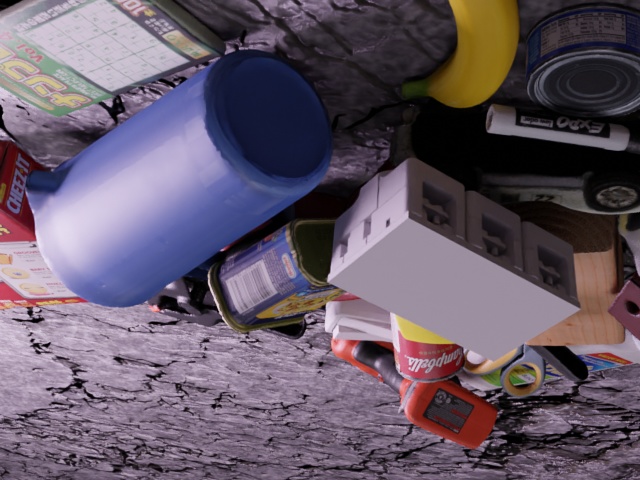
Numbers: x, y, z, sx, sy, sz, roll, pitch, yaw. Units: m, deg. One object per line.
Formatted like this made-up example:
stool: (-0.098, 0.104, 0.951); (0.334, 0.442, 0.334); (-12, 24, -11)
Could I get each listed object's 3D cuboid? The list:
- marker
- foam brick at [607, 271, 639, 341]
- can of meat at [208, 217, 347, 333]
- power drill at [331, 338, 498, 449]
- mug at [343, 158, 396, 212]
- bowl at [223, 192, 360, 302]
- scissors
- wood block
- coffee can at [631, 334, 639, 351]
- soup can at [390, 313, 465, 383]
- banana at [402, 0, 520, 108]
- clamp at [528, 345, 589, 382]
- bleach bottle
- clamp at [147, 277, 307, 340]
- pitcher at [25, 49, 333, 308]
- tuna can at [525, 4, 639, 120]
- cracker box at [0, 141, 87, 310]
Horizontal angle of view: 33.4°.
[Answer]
marker: (0.170, -0.071, 0.702); (0.121, 0.020, 0.020); (8, 156, -6)
foam brick: (0.268, 0.053, 0.808); (0.078, 0.051, 0.053); (44, 155, 18)
can of meat: (-0.018, 0.024, 0.796); (0.084, 0.057, 0.101); (-30, 165, 33)
power drill: (0.117, 0.164, 1.183); (0.184, 0.057, 0.188); (27, -178, -25)
mug: (0.072, -0.015, 0.827); (0.093, 0.117, 0.082); (21, 149, -11)
bowl: (-0.006, 0.001, 0.952); (0.162, 0.055, 0.162); (5, 156, 2)
scissors: (0.233, 0.099, 1.068); (0.202, 0.016, 0.096); (-30, 109, 33)
wood block: (0.202, 0.012, 0.883); (0.090, 0.091, 0.206); (-2, 155, 18)
coffee can: (0.353, 0.064, 0.919); (0.140, 0.103, 0.103); (7, 159, -29)
soup can: (0.101, 0.075, 1.016); (0.068, 0.068, 0.102); (-1, 116, 15)
banana: (0.088, -0.129, 0.655); (0.069, 0.037, 0.198); (3, 156, 2)
clamp: (0.194, 0.076, 1.036); (0.172, 0.039, 0.120); (12, 122, 23)
bleach bottle: (0.266, 0.105, 1.117); (0.251, 0.068, 0.102); (-13, 149, 32)
clamp: (-0.129, 0.050, 1.081); (0.164, 0.036, 0.210); (40, 155, -30)
pitcher: (-0.094, -0.040, 0.799); (0.148, 0.145, 0.243); (-25, 179, -44)
tuna can: (0.174, -0.111, 0.680); (0.086, 0.033, 0.086); (5, 156, 2)
cracker box: (-0.293, -0.007, 0.986); (0.164, 0.072, 0.213); (-5, 153, 22)
